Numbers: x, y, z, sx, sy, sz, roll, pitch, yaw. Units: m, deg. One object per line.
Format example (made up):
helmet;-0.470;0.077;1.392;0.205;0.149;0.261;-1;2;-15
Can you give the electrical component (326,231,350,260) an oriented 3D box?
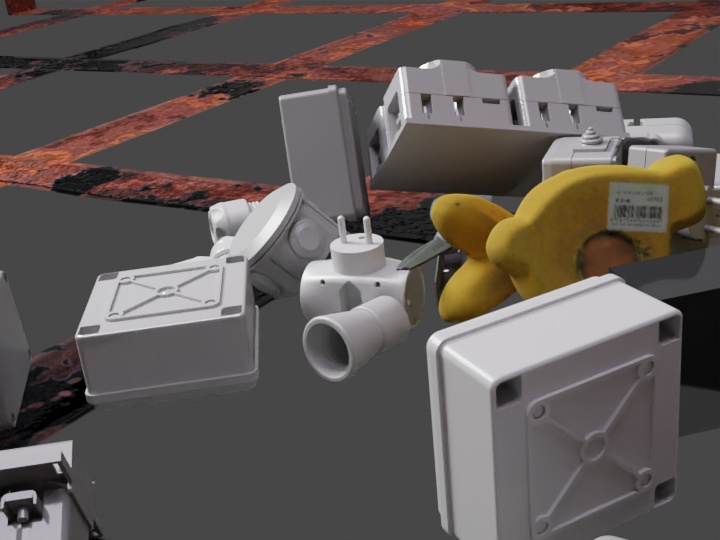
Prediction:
electrical component;-0.014;-0.012;0.829;0.044;0.044;0.065;-14;18;-17

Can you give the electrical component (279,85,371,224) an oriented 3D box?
electrical component;-0.028;-0.091;0.900;0.056;0.108;0.109;-8;1;4

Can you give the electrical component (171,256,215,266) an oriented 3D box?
electrical component;-0.132;0.016;0.789;0.062;0.043;0.043;-17;24;-22

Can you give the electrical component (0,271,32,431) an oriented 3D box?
electrical component;-0.252;0.054;0.686;0.057;0.078;0.113;-13;22;-6

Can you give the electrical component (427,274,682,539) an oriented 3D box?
electrical component;0.092;0.070;0.502;0.109;0.108;0.056;-17;27;-24

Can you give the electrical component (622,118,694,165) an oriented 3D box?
electrical component;0.243;-0.099;0.945;0.095;0.053;0.059;0;23;16

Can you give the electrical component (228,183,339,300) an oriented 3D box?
electrical component;-0.058;-0.020;0.800;0.080;0.051;0.080;-44;21;22

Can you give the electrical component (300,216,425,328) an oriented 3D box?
electrical component;0.000;0.000;0.741;0.077;0.079;0.043;2;24;22

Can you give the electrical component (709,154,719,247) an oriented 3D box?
electrical component;0.249;-0.049;0.811;0.061;0.061;0.096;3;24;24

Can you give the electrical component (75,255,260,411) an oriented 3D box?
electrical component;-0.124;0.039;0.713;0.109;0.056;0.108;-8;22;-2

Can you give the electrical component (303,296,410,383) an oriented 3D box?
electrical component;0.001;0.041;0.692;0.044;0.044;0.065;12;24;40

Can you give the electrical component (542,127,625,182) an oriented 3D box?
electrical component;0.168;-0.061;0.817;0.061;0.096;0.061;1;23;20

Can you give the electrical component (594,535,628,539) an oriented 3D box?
electrical component;0.092;0.144;0.393;0.059;0.053;0.095;9;27;34

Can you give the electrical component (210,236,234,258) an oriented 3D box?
electrical component;-0.100;-0.002;0.837;0.035;0.035;0.061;-7;24;0

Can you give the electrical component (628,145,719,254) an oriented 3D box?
electrical component;0.220;-0.039;0.721;0.047;0.083;0.076;-3;11;-27

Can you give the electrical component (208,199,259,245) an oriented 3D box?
electrical component;-0.096;-0.040;0.916;0.062;0.043;0.043;-12;22;-14

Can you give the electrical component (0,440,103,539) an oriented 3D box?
electrical component;-0.190;0.126;0.500;0.121;0.078;0.063;-8;51;-2

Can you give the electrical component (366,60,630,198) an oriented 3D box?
electrical component;0.108;-0.113;0.883;0.186;0.060;0.105;2;-25;-15
